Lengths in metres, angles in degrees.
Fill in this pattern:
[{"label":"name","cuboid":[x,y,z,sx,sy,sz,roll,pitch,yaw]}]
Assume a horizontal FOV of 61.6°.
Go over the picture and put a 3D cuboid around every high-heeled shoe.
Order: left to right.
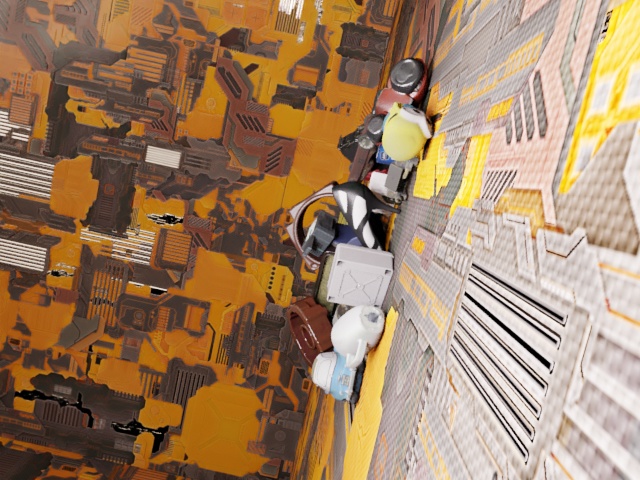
[{"label":"high-heeled shoe","cuboid":[0.070,0.006,1.087,0.086,0.145,0.248,-75,-1,-67]}]

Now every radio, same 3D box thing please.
[{"label":"radio","cuboid":[0.055,0.104,1.278,0.073,0.131,0.229,-78,1,-51]}]

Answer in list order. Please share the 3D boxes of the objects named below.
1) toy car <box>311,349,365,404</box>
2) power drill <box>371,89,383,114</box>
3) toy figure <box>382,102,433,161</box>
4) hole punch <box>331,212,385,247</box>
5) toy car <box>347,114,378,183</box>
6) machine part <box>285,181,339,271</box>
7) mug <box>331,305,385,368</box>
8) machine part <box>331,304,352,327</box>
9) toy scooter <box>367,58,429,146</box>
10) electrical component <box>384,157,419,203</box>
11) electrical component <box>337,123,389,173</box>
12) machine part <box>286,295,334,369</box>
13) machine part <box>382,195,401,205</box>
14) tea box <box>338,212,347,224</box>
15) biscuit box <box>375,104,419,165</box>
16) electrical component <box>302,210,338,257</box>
[{"label":"toy car","cuboid":[0.034,0.278,1.110,0.161,0.103,0.109,83,-162,-85]},{"label":"power drill","cuboid":[0.165,-0.313,1.381,0.207,0.086,0.232,137,138,-79]},{"label":"toy figure","cuboid":[0.147,-0.187,0.928,0.180,0.082,0.089,-84,10,-73]},{"label":"hole punch","cuboid":[0.094,-0.030,1.206,0.142,0.116,0.092,-85,13,-64]},{"label":"toy car","cuboid":[0.097,-0.184,1.194,0.202,0.053,0.089,105,178,-46]},{"label":"machine part","cuboid":[0.032,-0.029,1.342,0.201,0.201,0.087,58,-166,-3]},{"label":"mug","cuboid":[0.070,0.167,0.957,0.107,0.081,0.109,118,172,-54]},{"label":"machine part","cuboid":[0.061,0.203,1.224,0.243,0.079,0.079,104,179,-57]},{"label":"toy scooter","cuboid":[0.163,-0.264,1.074,0.183,0.075,0.135,-61,-27,5]},{"label":"electrical component","cuboid":[0.152,-0.116,0.990,0.078,0.045,0.102,-32,-34,-48]},{"label":"electrical component","cuboid":[0.126,-0.220,1.273,0.134,0.114,0.058,-21,43,35]},{"label":"machine part","cuboid":[-0.015,0.216,1.237,0.180,0.056,0.179,49,151,40]},{"label":"machine part","cuboid":[0.158,-0.136,1.068,0.084,0.039,0.138,-93,16,-69]},{"label":"tea box","cuboid":[0.097,-0.024,1.495,0.098,0.068,0.169,38,-123,-52]},{"label":"biscuit box","cuboid":[0.172,-0.262,1.162,0.059,0.063,0.202,-79,1,-65]},{"label":"electrical component","cuboid":[-0.002,-0.004,1.181,0.074,0.048,0.119,-55,14,34]}]
